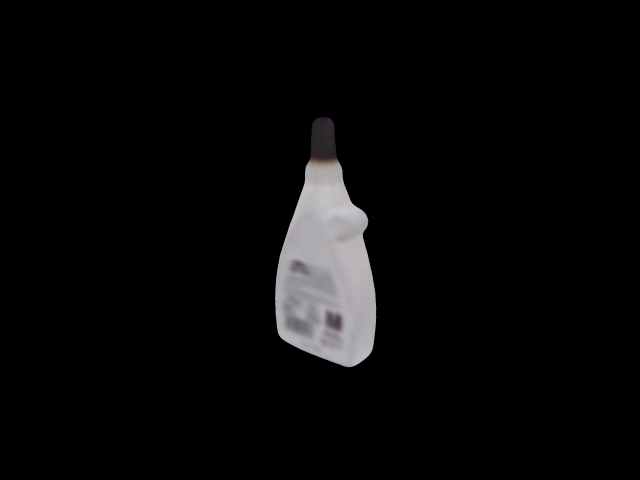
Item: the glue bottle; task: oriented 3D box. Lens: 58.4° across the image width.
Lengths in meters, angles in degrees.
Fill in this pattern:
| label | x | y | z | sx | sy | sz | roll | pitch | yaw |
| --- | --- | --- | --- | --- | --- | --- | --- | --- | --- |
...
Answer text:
| label | x | y | z | sx | sy | sz | roll | pitch | yaw |
| --- | --- | --- | --- | --- | --- | --- | --- | --- | --- |
| glue bottle | 0.004 | 0.001 | 0.400 | 0.077 | 0.173 | 0.037 | 17 | 29 | 33 |
